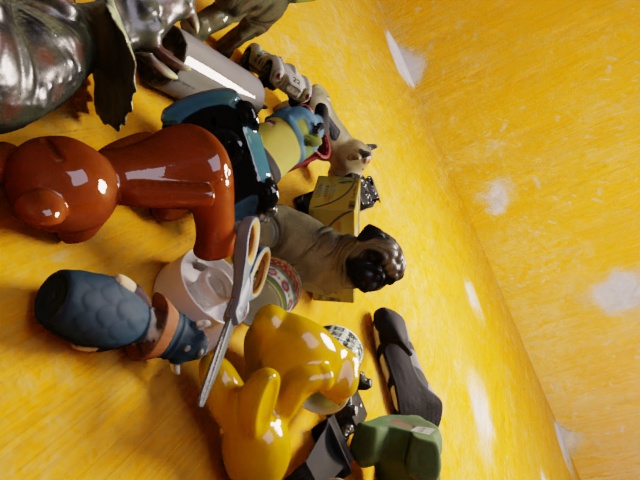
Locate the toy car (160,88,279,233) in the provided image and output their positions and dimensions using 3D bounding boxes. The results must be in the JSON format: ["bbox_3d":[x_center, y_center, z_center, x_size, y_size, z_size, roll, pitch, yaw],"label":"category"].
[{"bbox_3d":[-0.112,-0.086,0.627,0.161,0.109,0.103,67,-11,-4],"label":"toy car"}]

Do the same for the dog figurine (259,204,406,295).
[{"bbox_3d":[0.001,-0.001,0.687,0.172,0.191,0.121,63,24,-9],"label":"dog figurine"}]

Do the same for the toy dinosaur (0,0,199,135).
[{"bbox_3d":[-0.243,-0.146,0.395,0.192,0.131,0.405,60,31,-18],"label":"toy dinosaur"}]

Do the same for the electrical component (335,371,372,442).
[{"bbox_3d":[0.045,0.230,0.763,0.102,0.045,0.078,-16,83,-67],"label":"electrical component"}]

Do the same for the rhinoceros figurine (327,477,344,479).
[{"bbox_3d":[-0.032,0.273,0.483,0.190,0.112,0.073,-1,69,-57],"label":"rhinoceros figurine"}]

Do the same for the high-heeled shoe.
[{"bbox_3d":[0.148,0.246,0.982,0.145,0.086,0.248,-133,-151,-64],"label":"high-heeled shoe"}]

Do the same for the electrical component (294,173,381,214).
[{"bbox_3d":[0.028,-0.065,0.893,0.134,0.115,0.058,-9,76,-68],"label":"electrical component"}]

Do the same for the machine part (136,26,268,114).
[{"bbox_3d":[-0.147,-0.205,0.689,0.243,0.079,0.079,8,63,-62],"label":"machine part"}]

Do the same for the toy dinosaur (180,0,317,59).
[{"bbox_3d":[-0.100,-0.340,0.698,0.105,0.199,0.471,62,11,-8],"label":"toy dinosaur"}]

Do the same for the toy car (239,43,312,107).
[{"bbox_3d":[-0.071,-0.260,0.837,0.073,0.056,0.202,27,13,-33],"label":"toy car"}]

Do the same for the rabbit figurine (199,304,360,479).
[{"bbox_3d":[-0.046,0.163,0.541,0.173,0.122,0.162,-69,151,-27],"label":"rabbit figurine"}]

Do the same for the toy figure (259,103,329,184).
[{"bbox_3d":[-0.056,-0.129,0.740,0.180,0.082,0.089,-35,92,-37],"label":"toy figure"}]

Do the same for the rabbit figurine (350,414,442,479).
[{"bbox_3d":[0.106,0.337,0.750,0.159,0.121,0.170,22,74,-73],"label":"rabbit figurine"}]

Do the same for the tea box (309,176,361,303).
[{"bbox_3d":[0.024,0.000,0.802,0.098,0.068,0.169,-75,167,-55],"label":"tea box"}]

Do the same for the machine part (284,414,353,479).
[{"bbox_3d":[0.003,0.268,0.652,0.139,0.039,0.084,-7,80,-67],"label":"machine part"}]

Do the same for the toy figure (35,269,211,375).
[{"bbox_3d":[-0.156,0.068,0.451,0.154,0.064,0.058,36,25,-50],"label":"toy figure"}]

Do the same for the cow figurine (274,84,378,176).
[{"bbox_3d":[0.018,-0.183,0.960,0.194,0.127,0.085,61,27,-10],"label":"cow figurine"}]

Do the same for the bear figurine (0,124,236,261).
[{"bbox_3d":[-0.172,-0.034,0.468,0.120,0.131,0.196,35,41,28],"label":"bear figurine"}]
